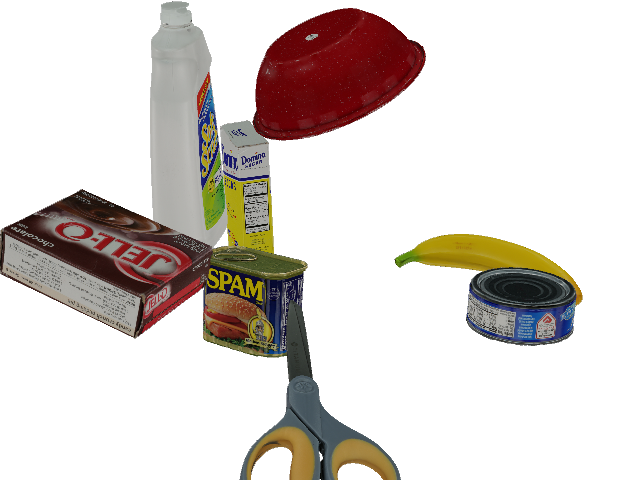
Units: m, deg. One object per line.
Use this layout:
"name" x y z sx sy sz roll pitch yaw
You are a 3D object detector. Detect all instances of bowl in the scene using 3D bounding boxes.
"bowl" 0.005 -0.152 0.911 0.162 0.055 0.162 -21 29 12

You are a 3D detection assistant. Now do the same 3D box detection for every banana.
"banana" 0.180 0.027 1.107 0.198 0.037 0.069 11 48 26

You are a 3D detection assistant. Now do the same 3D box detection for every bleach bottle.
"bleach bottle" -0.142 -0.115 1.095 0.068 0.251 0.102 5 27 13

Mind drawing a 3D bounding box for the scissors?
"scissors" 0.007 0.099 0.629 0.096 0.016 0.201 12 32 6

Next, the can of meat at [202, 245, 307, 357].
"can of meat" -0.064 0.057 0.997 0.102 0.084 0.057 13 17 34

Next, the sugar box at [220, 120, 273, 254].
"sugar box" -0.091 -0.050 1.318 0.048 0.176 0.093 -12 26 -15

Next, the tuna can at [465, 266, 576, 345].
"tuna can" 0.161 0.051 0.854 0.086 0.034 0.086 1 20 -1

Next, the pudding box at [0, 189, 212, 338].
"pudding box" -0.142 0.013 0.712 0.113 0.039 0.089 21 26 16
